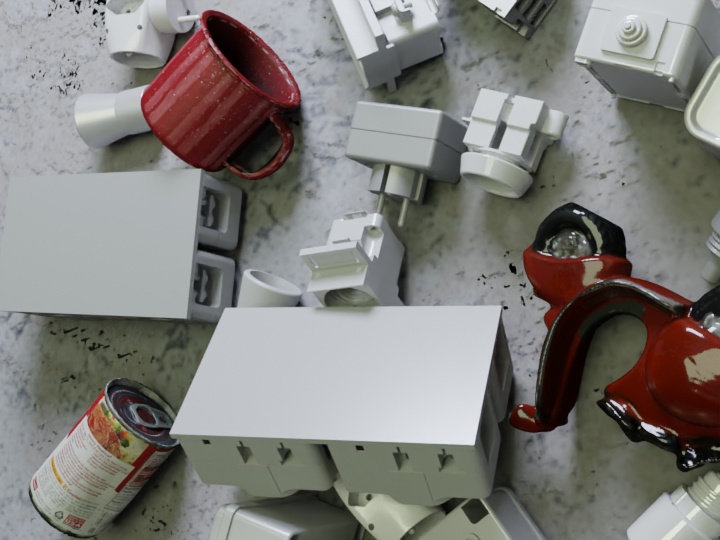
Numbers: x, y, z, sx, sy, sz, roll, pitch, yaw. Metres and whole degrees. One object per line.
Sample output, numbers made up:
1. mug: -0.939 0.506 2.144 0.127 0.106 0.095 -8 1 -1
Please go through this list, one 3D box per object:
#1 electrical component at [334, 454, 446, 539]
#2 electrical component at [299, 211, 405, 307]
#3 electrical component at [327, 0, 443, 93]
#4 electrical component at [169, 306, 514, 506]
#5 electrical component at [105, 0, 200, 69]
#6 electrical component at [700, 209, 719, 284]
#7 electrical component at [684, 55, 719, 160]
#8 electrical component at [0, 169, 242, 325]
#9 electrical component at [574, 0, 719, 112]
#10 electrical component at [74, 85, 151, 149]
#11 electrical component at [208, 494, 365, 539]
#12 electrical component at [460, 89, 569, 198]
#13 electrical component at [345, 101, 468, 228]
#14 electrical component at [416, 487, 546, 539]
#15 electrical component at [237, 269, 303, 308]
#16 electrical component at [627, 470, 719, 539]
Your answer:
1. electrical component: 0.028 0.127 0.688 0.079 0.043 0.077 -45 60 5
2. electrical component: 0.000 0.000 0.707 0.042 0.081 0.063 -8 50 27
3. electrical component: 0.009 -0.195 0.737 0.063 0.078 0.121 -22 71 1
4. electrical component: -0.007 0.081 0.664 0.186 0.060 0.105 -1 43 20
5. electrical component: -0.156 -0.202 0.842 0.079 0.043 0.077 1 82 28
6. electrical component: 0.216 -0.019 0.614 0.035 0.035 0.061 43 123 27
7. electrical component: 0.236 -0.076 0.596 0.095 0.059 0.053 32 98 29
8. electrical component: -0.182 -0.015 0.816 0.186 0.060 0.105 1 82 29
9. electrical component: 0.170 -0.134 0.620 0.062 0.096 0.061 20 92 30
10. electrical component: -0.186 -0.123 0.848 0.065 0.044 0.044 -9 78 23
11. electrical component: -0.053 0.204 0.683 0.056 0.109 0.108 15 90 27
12. electrical component: 0.093 -0.079 0.684 0.066 0.048 0.055 18 83 30
13. electrical component: 0.027 -0.067 0.716 0.066 0.047 0.076 12 88 30
14. electrical component: 0.072 0.205 0.643 0.109 0.056 0.108 -43 65 17
15. electrical component: -0.072 0.038 0.760 0.044 0.044 0.065 28 101 29
16. electrical component: 0.185 0.139 0.600 0.078 0.040 0.040 -50 63 13
